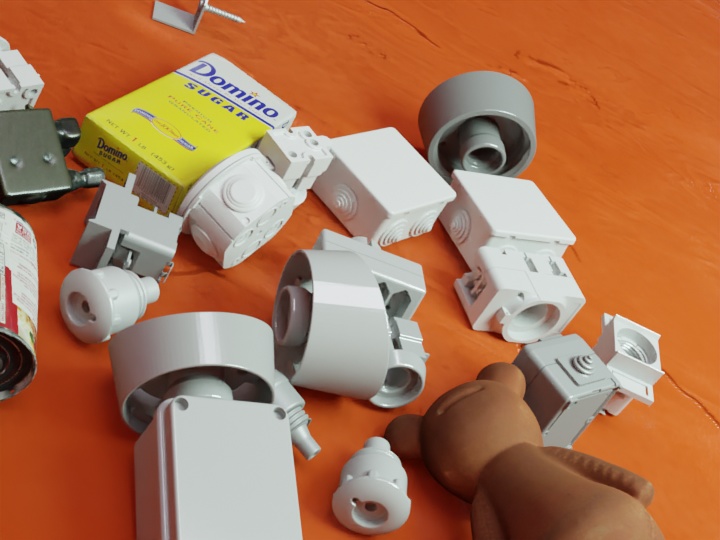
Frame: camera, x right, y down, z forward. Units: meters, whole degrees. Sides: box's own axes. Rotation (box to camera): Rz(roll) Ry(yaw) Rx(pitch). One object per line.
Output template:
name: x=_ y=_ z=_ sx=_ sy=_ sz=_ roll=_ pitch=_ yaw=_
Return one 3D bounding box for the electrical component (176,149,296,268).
electrical component: x=-0.089 y=-0.044 z=0.774 sx=0.051 sy=0.080 sz=0.080 roll=47 pitch=39 yaw=9

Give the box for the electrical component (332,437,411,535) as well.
electrical component: x=0.009 y=0.132 z=0.677 sx=0.048 sy=0.048 sz=0.062 roll=25 pitch=31 yaw=-10

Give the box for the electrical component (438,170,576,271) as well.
electrical component: x=0.124 y=-0.038 z=0.934 sx=0.100 sy=0.048 sz=0.099 roll=5 pitch=37 yaw=-29

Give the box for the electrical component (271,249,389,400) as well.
electrical component: x=-0.022 y=0.035 z=0.721 sx=0.064 sy=0.099 sz=0.099 roll=8 pitch=43 yaw=-20

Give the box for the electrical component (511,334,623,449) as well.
electrical component: x=0.135 y=0.087 z=0.771 sx=0.062 sy=0.096 sz=0.061 roll=-8 pitch=49 yaw=-41

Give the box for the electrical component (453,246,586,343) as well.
electrical component: x=0.132 y=0.022 z=0.880 sx=0.089 sy=0.050 sz=0.055 roll=7 pitch=43 yaw=-30

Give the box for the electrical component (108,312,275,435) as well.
electrical component: x=-0.099 y=0.059 z=0.640 sx=0.099 sy=0.099 sz=0.064 roll=9 pitch=49 yaw=-28

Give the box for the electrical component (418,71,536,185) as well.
electrical component: x=0.109 y=-0.120 z=0.979 sx=0.108 sy=0.108 sz=0.060 roll=16 pitch=46 yaw=-21

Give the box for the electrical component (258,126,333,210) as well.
electrical component: x=-0.058 y=-0.079 z=0.853 sx=0.066 sy=0.055 sz=0.048 roll=-13 pitch=56 yaw=-43

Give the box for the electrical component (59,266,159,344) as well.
electrical component: x=-0.156 y=0.018 z=0.686 sx=0.048 sy=0.048 sz=0.062 roll=47 pitch=33 yaw=18

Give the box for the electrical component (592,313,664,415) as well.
electrical component: x=0.206 y=0.078 z=0.859 sx=0.042 sy=0.063 sz=0.081 roll=25 pitch=37 yaw=-8

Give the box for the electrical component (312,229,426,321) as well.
electrical component: x=0.000 y=0.000 z=0.814 sx=0.083 sy=0.047 sz=0.075 roll=20 pitch=29 yaw=-16

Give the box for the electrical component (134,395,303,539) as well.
electrical component: x=-0.078 y=0.130 z=0.589 sx=0.078 sy=0.057 sz=0.113 roll=10 pitch=53 yaw=-28

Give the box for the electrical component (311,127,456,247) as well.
electrical component: x=0.017 y=-0.068 z=0.899 sx=0.100 sy=0.048 sz=0.099 roll=-19 pitch=60 yaw=-46

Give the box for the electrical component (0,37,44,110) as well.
electrical component: x=-0.268 y=-0.140 z=0.781 sx=0.066 sy=0.048 sz=0.055 roll=-23 pitch=71 yaw=-47

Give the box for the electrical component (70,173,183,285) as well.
electrical component: x=-0.156 y=-0.022 z=0.731 sx=0.064 sy=0.042 sz=0.081 roll=21 pitch=39 yaw=-16

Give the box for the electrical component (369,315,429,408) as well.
electrical component: x=0.020 y=0.064 z=0.759 sx=0.066 sy=0.048 sz=0.055 roll=14 pitch=33 yaw=-22

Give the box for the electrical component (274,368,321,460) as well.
electrical component: x=-0.048 y=0.094 z=0.685 sx=0.061 sy=0.035 sz=0.035 roll=48 pitch=40 yaw=15
